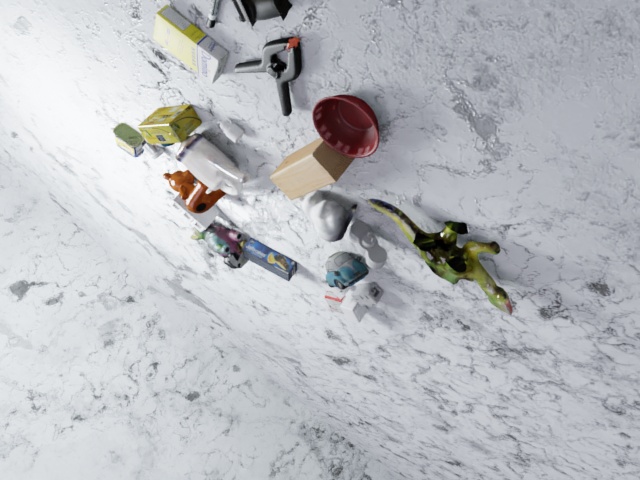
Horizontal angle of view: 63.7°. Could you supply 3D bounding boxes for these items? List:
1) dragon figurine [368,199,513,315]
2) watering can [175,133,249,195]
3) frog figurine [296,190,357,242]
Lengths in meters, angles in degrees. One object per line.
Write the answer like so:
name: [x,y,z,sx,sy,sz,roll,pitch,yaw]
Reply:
dragon figurine: [0.295,0.045,1.264,0.414,0.123,0.238,34,161,22]
watering can: [-0.303,-0.215,1.471,0.223,0.105,0.347,42,166,-13]
frog figurine: [0.004,-0.069,1.376,0.159,0.124,0.136,22,170,1]
